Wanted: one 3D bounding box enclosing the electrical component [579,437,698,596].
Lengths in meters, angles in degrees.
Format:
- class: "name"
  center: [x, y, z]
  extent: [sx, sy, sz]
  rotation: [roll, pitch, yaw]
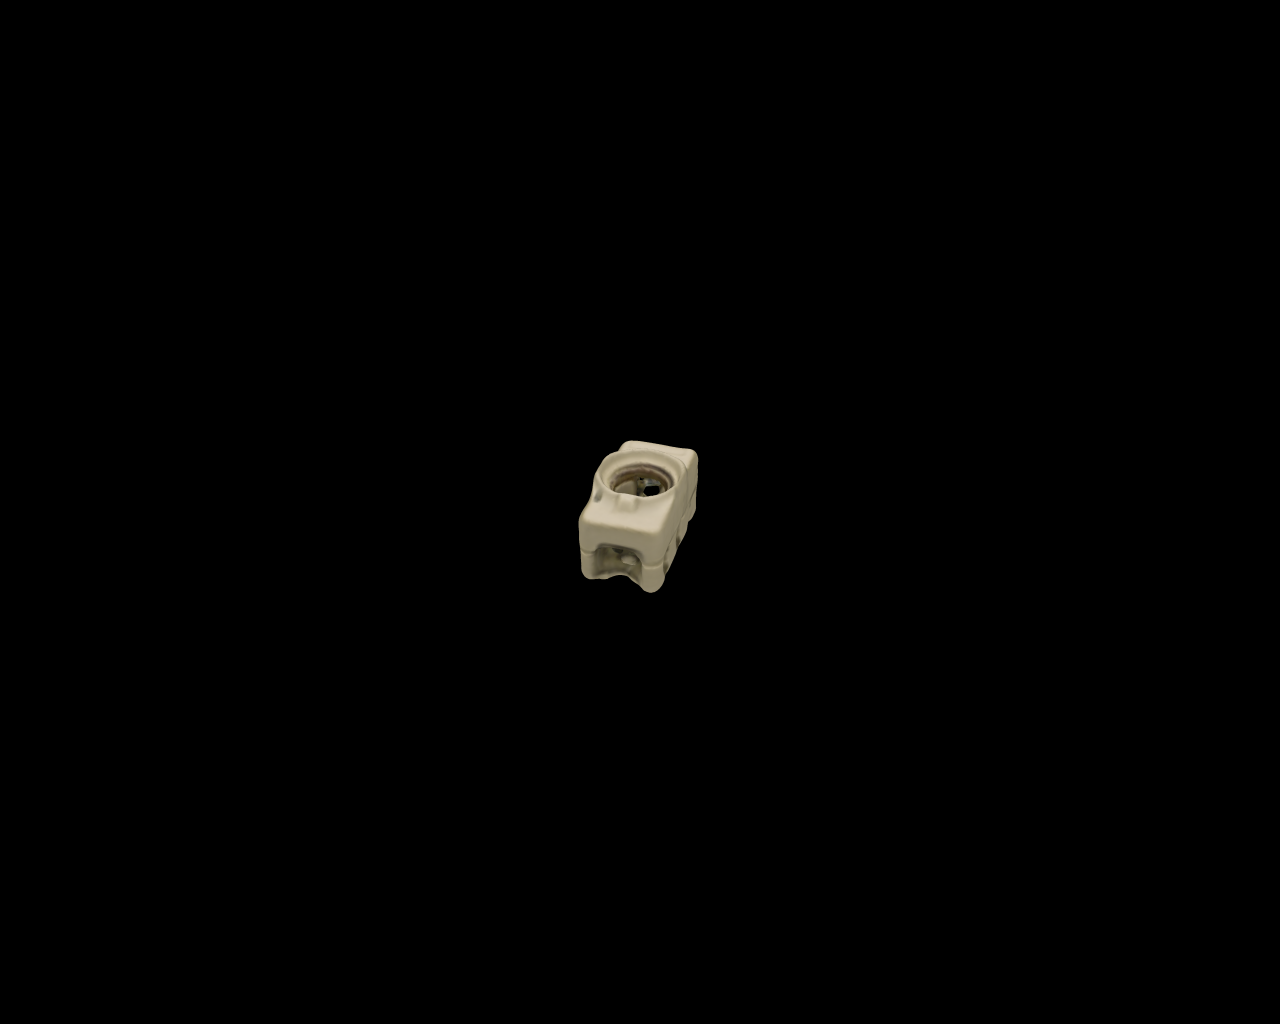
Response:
- class: "electrical component"
  center: [0.001, -0.003, 0.650]
  extent: [0.050, 0.055, 0.090]
  rotation: [11, 39, 14]
